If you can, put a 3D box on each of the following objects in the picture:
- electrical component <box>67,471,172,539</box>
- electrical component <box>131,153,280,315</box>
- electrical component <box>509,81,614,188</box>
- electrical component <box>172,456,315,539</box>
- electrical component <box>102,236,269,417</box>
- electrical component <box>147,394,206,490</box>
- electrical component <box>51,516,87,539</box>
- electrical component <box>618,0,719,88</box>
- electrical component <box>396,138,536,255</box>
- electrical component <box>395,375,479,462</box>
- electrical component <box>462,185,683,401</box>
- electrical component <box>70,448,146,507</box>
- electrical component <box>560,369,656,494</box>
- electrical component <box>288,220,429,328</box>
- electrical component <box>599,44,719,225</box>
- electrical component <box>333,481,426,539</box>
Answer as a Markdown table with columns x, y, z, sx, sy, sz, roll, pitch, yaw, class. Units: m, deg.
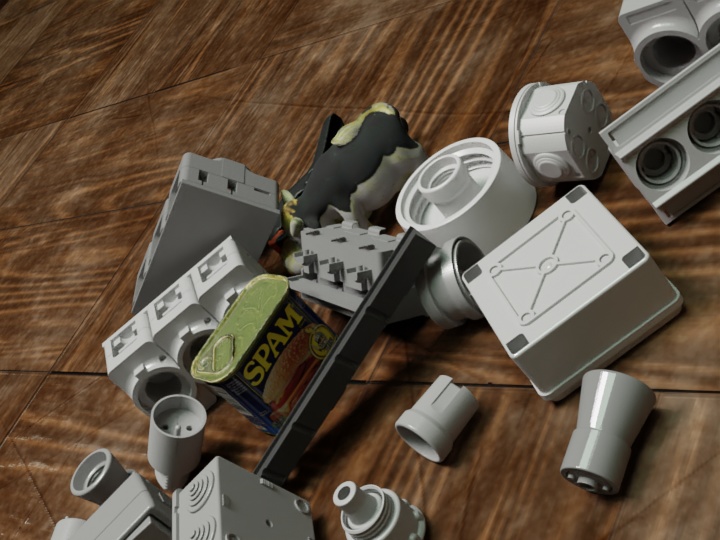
| x | y | z | sx | sy | sz | roll | pitch | yaw | class |
| --- | --- | --- | --- | --- | --- | --- | --- | --- | --- |
| -0.176 | 0.215 | 0.814 | 0.096 | 0.061 | 0.061 | -46 | 32 | -5 | electrical component |
| -0.140 | -0.022 | 0.973 | 0.061 | 0.089 | 0.150 | -96 | 28 | -54 | electrical component |
| 0.152 | -0.103 | 0.814 | 0.051 | 0.080 | 0.080 | 0 | 51 | 42 | electrical component |
| -0.074 | 0.180 | 0.709 | 0.048 | 0.100 | 0.099 | -46 | 29 | 20 | electrical component |
| -0.135 | 0.059 | 0.929 | 0.150 | 0.089 | 0.061 | -39 | 32 | 6 | electrical component |
| -0.150 | 0.143 | 0.870 | 0.043 | 0.043 | 0.081 | -85 | 7 | -48 | electrical component |
| -0.237 | 0.239 | 0.874 | 0.040 | 0.040 | 0.078 | -23 | 37 | 29 | electrical component |
| 0.273 | -0.183 | 0.764 | 0.150 | 0.089 | 0.061 | -12 | 43 | 40 | electrical component |
| 0.079 | -0.058 | 0.858 | 0.108 | 0.060 | 0.108 | -29 | 34 | 22 | electrical component |
| 0.053 | 0.099 | 0.721 | 0.046 | 0.040 | 0.040 | -49 | 31 | -20 | electrical component |
| 0.137 | 0.014 | 0.711 | 0.109 | 0.056 | 0.108 | -38 | 32 | 8 | electrical component |
| -0.205 | 0.181 | 0.893 | 0.045 | 0.055 | 0.045 | -29 | 34 | 22 | electrical component |
| 0.142 | 0.096 | 0.624 | 0.044 | 0.044 | 0.065 | -3 | 54 | 47 | electrical component |
| 0.000 | 0.000 | 0.862 | 0.079 | 0.063 | 0.121 | -13 | 16 | -31 | electrical component |
| 0.233 | -0.101 | 0.732 | 0.121 | 0.078 | 0.063 | -37 | 10 | 10 | electrical component |
| 0.008 | 0.156 | 0.679 | 0.048 | 0.062 | 0.048 | -29 | 34 | 22 | electrical component |
